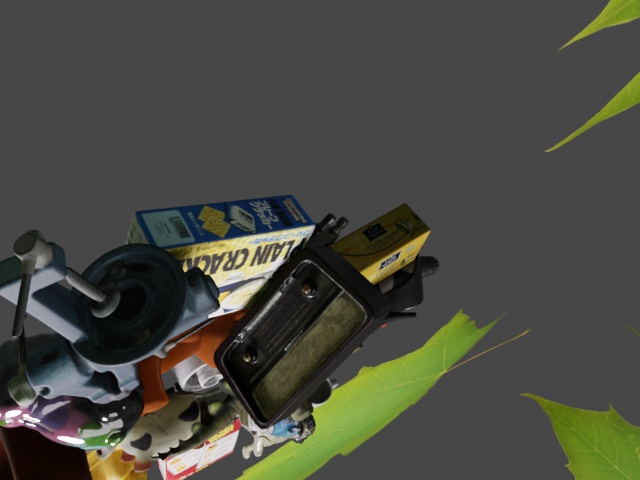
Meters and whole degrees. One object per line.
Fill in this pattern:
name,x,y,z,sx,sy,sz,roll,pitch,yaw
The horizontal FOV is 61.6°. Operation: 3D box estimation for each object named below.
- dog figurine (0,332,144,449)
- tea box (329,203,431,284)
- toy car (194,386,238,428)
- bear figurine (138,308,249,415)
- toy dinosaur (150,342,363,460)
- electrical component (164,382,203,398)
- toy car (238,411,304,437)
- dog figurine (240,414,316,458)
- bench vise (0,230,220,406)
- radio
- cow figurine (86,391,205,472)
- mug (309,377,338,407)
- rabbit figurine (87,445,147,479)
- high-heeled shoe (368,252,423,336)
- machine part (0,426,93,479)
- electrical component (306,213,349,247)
dog figurine,-0.325,0.174,0.580,0.108,0.191,0.219,-44,167,29
tea box,0.086,0.022,0.869,0.170,0.068,0.098,-28,157,-23
toy car,-0.243,0.344,1.031,0.202,0.074,0.056,-18,146,-29
bear figurine,-0.187,0.163,0.762,0.196,0.132,0.120,-2,160,-39
toy dinosaur,-0.069,0.203,0.902,0.471,0.105,0.198,-47,134,-22
electrical component,-0.257,0.290,0.964,0.078,0.045,0.102,-16,147,-34
toy car,-0.101,0.322,1.015,0.103,0.109,0.162,-4,-178,-28
dog figurine,-0.081,0.419,1.247,0.190,0.121,0.172,-3,158,-28
bench vise,-0.215,0.068,0.490,0.224,0.129,0.240,-18,150,1
radio,-0.029,0.123,0.703,0.229,0.131,0.073,-49,160,17
cow figurine,-0.279,0.286,0.842,0.195,0.127,0.086,-3,-178,-44
mug,-0.014,0.371,1.328,0.109,0.081,0.107,-17,159,-29
rabbit figurine,-0.357,0.345,0.903,0.173,0.122,0.162,-54,140,5
high-heeled shoe,0.105,0.085,0.949,0.145,0.249,0.086,-4,114,15
machine part,-0.377,0.316,0.708,0.087,0.202,0.201,-9,143,-45
electrical component,-0.002,-0.002,0.808,0.094,0.021,0.063,-46,150,20
